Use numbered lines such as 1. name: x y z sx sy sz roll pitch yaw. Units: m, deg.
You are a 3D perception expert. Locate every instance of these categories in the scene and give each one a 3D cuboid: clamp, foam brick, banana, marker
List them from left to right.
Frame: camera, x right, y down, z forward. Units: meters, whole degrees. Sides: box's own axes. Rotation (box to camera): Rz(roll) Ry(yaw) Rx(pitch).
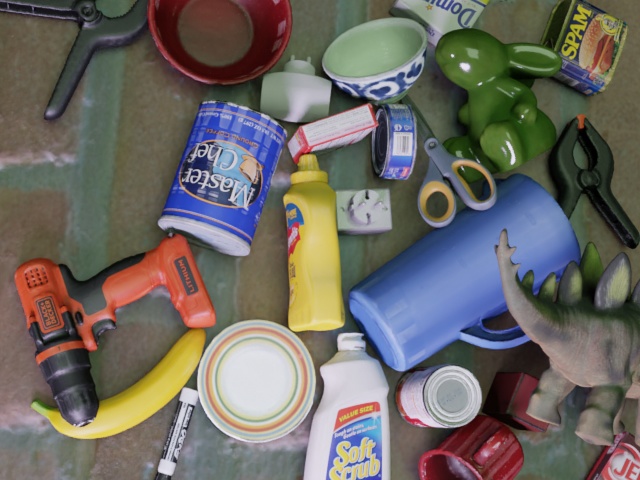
1. clamp: -0.267 -0.251 1.176 0.209 0.036 0.164 -40 91 -17
2. banana: -0.200 0.160 1.127 0.197 0.037 0.069 -24 87 -15
3. marker: -0.155 0.218 1.137 0.020 0.020 0.121 19 78 -9
4. foam brick: 0.225 0.182 1.198 0.051 0.078 0.053 26 79 -8
5. clamp: 0.307 -0.063 1.274 0.120 0.039 0.171 -10 78 -19

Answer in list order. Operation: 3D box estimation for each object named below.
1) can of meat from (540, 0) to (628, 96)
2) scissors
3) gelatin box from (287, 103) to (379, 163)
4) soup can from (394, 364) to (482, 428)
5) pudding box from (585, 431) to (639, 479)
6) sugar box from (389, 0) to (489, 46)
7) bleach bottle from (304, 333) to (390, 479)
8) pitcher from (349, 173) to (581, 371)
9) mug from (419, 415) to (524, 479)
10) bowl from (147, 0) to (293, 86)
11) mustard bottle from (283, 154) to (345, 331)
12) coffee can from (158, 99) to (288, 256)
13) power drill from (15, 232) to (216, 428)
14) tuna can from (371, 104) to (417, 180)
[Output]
1. can of meat: 0.317 -0.235 1.294 0.084 0.057 0.102 25 78 -11
2. scissors: 0.118 -0.088 1.202 0.096 0.016 0.202 -43 53 -1
3. gelatin box: 0.013 -0.121 1.199 0.089 0.073 0.030 -21 86 -15
4. soup can: 0.128 0.171 1.165 0.068 0.102 0.068 2 81 -13
5. pudding box: 0.367 0.289 1.232 0.113 0.039 0.090 38 75 -4
6. sugar box: 0.169 -0.320 1.279 0.093 0.048 0.176 34 75 -6
7. bleach bottle: 0.025 0.227 1.155 0.102 0.068 0.251 3 79 -14
8. pitcher: 0.163 0.047 1.176 0.242 0.149 0.145 -32 108 -12
9. mug: 0.171 0.237 1.153 0.093 0.117 0.081 41 50 16
10. bowl: -0.114 -0.245 1.199 0.162 0.055 0.162 2 81 -12
11. mustard bottle: -0.008 0.001 1.163 0.058 0.096 0.191 -1 81 -12
12. coffee can: -0.104 -0.066 1.150 0.102 0.103 0.140 19 78 -9
13. power drill: -0.207 0.084 1.112 0.187 0.057 0.184 -19 75 -14
14. tuna can: 0.083 -0.111 1.207 0.033 0.086 0.086 1 81 -11
